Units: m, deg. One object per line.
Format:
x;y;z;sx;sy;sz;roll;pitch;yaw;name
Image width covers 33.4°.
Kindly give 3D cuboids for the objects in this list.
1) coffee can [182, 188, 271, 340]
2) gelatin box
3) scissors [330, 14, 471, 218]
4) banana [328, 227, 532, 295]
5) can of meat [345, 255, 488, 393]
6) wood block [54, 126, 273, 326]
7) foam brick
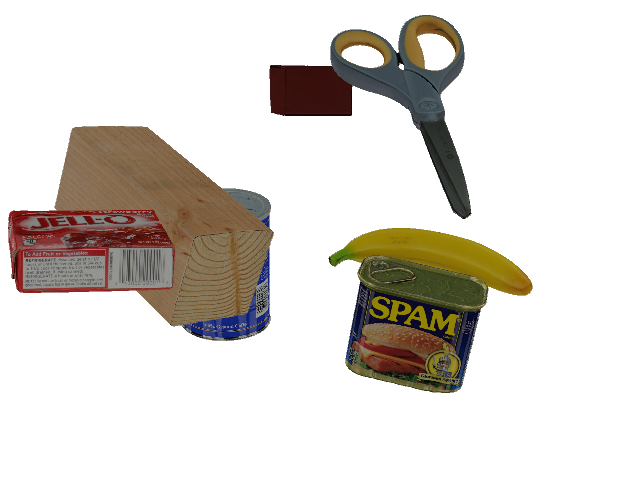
-0.106;0.025;1.179;0.103;0.140;0.103;1;23;-1;coffee can
-0.135;0.004;0.621;0.089;0.030;0.073;0;18;-18;gelatin box
0.046;-0.082;0.648;0.096;0.016;0.201;4;42;7;scissors
0.111;0.019;1.054;0.198;0.037;0.069;7;44;13;banana
0.074;0.068;0.849;0.102;0.084;0.057;13;24;7;can of meat
-0.148;-0.020;0.977;0.090;0.091;0.206;-6;34;-44;wood block
-0.010;-0.159;1.132;0.078;0.051;0.053;-2;12;-19;foam brick
